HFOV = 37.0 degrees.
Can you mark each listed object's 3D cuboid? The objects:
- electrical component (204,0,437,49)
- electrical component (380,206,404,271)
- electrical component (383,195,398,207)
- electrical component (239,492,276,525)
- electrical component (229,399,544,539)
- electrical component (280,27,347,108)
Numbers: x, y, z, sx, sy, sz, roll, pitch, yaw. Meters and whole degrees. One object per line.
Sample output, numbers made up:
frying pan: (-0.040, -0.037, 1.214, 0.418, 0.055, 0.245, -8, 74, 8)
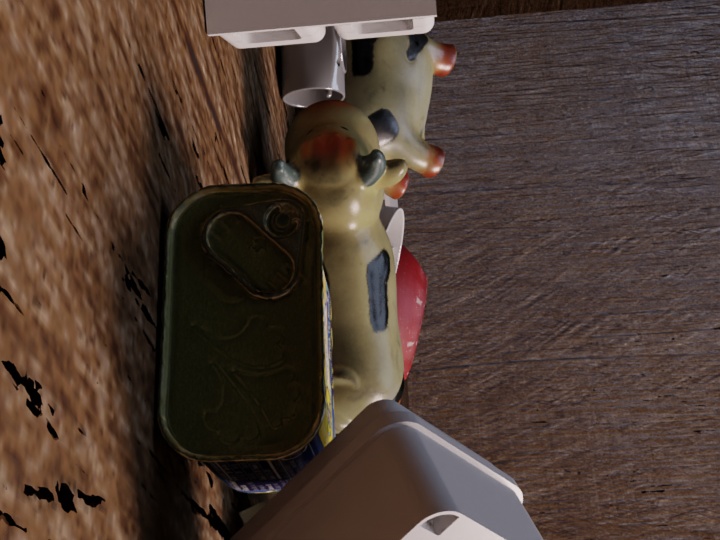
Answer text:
electrical component: (-0.023, -0.206, 0.513, 0.060, 0.105, 0.186, -48, 134, -84)
electrical component: (0.000, 0.000, 0.759, 0.099, 0.064, 0.099, -44, 142, -49)
electrical component: (0.004, -0.062, 1.055, 0.186, 0.060, 0.105, -85, 170, -65)
electrical component: (-0.015, 0.143, 0.515, 0.063, 0.079, 0.121, 45, -30, 48)
electrical component: (0.002, 0.109, 0.372, 0.078, 0.113, 0.057, 36, 15, -35)
electrical component: (-0.032, -0.152, 0.757, 0.079, 0.044, 0.077, 59, 27, -80)
